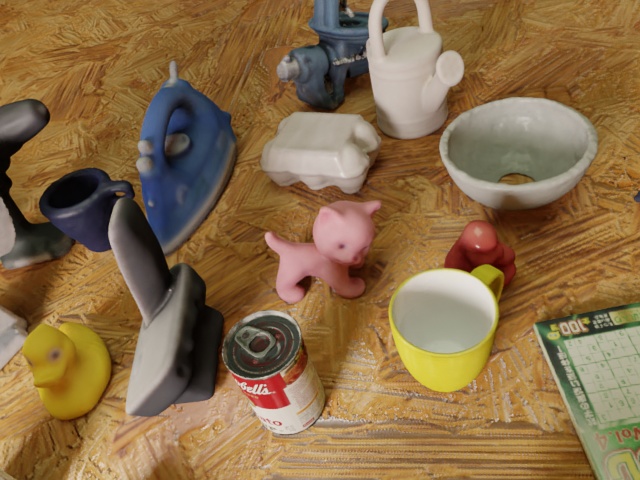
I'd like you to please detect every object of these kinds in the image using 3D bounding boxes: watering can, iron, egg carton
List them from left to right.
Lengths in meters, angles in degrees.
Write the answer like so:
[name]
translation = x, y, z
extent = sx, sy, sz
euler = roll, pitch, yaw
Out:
[iron]
translation = -0.196, -0.118, 0.760
extent = 0.118, 0.142, 0.258
euler = -6, 45, 11
[egg carton]
translation = 0.001, -0.115, 0.750
extent = 0.150, 0.069, 0.107
euler = 7, 49, 23
[watering can]
translation = 0.118, -0.237, 0.745
extent = 0.172, 0.194, 0.101
euler = 20, 55, 32

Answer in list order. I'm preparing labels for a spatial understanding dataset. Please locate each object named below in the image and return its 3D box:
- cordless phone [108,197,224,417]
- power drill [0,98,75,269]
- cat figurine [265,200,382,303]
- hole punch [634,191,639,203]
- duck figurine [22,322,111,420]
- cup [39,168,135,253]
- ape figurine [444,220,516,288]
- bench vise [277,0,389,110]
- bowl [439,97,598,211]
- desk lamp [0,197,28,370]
[cordless phone]
translation = -0.165, 0.064, 0.538
extent = 0.094, 0.185, 0.147
euler = -13, 44, 4
[power drill]
translation = -0.401, -0.064, 0.720
extent = 0.229, 0.209, 0.075
euler = -13, 44, 4
[cat figurine]
translation = 0.005, 0.002, 0.597
extent = 0.127, 0.118, 0.067
euler = -7, 45, 10
[hole punch]
translation = 0.384, -0.058, 0.562
extent = 0.108, 0.091, 0.101
euler = -11, 44, 6
[duck figurine]
translation = -0.266, 0.119, 0.585
extent = 0.077, 0.086, 0.104
euler = -17, 44, 0
[cup]
translation = -0.281, -0.034, 0.735
extent = 0.117, 0.095, 0.091
euler = -10, 44, 7
[ape figurine]
translation = 0.153, 0.020, 0.554
extent = 0.078, 0.092, 0.076
euler = -19, 44, -2
[bench vise]
translation = 0.023, -0.314, 0.832
extent = 0.121, 0.220, 0.208
euler = 12, 51, 27
[bowl]
translation = 0.222, -0.087, 0.651
extent = 0.167, 0.075, 0.167
euler = -8, 45, 9
[desk lamp]
translation = -0.406, 0.048, 0.606
extent = 0.117, 0.214, 0.203
euler = 11, 51, 26
